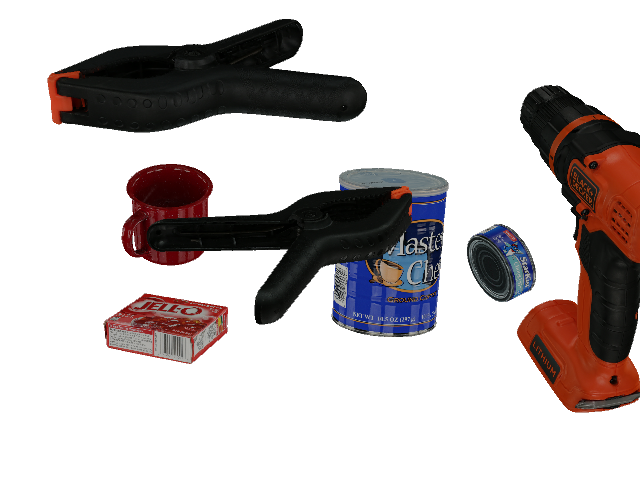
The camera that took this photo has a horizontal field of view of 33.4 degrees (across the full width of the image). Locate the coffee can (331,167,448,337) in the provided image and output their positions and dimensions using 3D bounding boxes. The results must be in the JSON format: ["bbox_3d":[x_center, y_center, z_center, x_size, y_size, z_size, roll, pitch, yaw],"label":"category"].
[{"bbox_3d":[0.065,0.009,1.016,0.103,0.140,0.103,3,14,-1],"label":"coffee can"}]

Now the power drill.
[{"bbox_3d":[0.176,0.006,0.720,0.057,0.188,0.184,-9,35,-11],"label":"power drill"}]

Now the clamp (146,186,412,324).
[{"bbox_3d":[-0.018,-0.006,0.826,0.209,0.036,0.165,-23,34,-38],"label":"clamp"}]

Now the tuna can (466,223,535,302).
[{"bbox_3d":[0.205,0.026,1.219,0.033,0.086,0.086,-25,9,-21],"label":"tuna can"}]

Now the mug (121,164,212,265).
[{"bbox_3d":[-0.172,-0.021,1.171,0.093,0.081,0.117,23,40,25],"label":"mug"}]

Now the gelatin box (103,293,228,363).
[{"bbox_3d":[-0.139,0.077,0.964,0.089,0.030,0.073,9,20,20],"label":"gelatin box"}]

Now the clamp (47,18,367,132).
[{"bbox_3d":[-0.068,-0.096,0.614,0.171,0.039,0.120,-3,25,-11],"label":"clamp"}]
